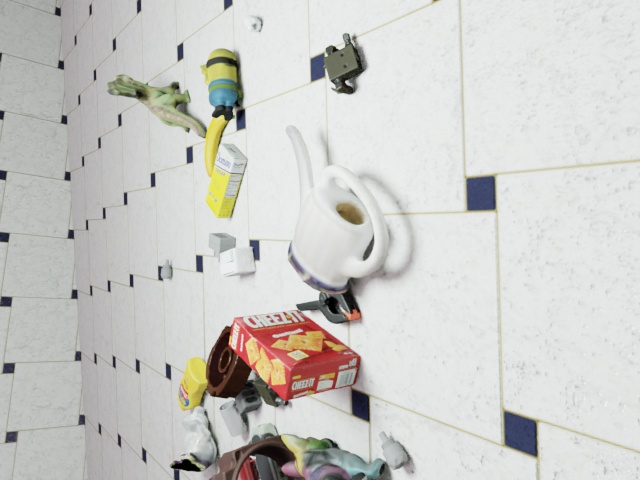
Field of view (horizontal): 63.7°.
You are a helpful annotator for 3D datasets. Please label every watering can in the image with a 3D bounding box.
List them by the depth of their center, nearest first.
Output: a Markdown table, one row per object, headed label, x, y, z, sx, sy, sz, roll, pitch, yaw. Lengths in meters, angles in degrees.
| label | x | y | z | sx | sy | sz | roll | pitch | yaw |
| --- | --- | --- | --- | --- | --- | --- | --- | --- | --- |
| watering can | 0.003 | -0.048 | 0.959 | 0.354 | 0.104 | 0.220 | 51 | 130 | 37 |

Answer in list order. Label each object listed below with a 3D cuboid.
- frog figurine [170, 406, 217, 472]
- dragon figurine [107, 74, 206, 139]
| label | x | y | z | sx | sy | sz | roll | pitch | yaw |
| --- | --- | --- | --- | --- | --- | --- | --- | --- | --- |
| frog figurine | -0.345 | 0.568 | 1.469 | 0.163 | 0.122 | 0.134 | -77 | 9 | -47 |
| dragon figurine | -0.502 | -0.404 | 1.515 | 0.417 | 0.243 | 0.120 | 44 | 121 | 45 |
